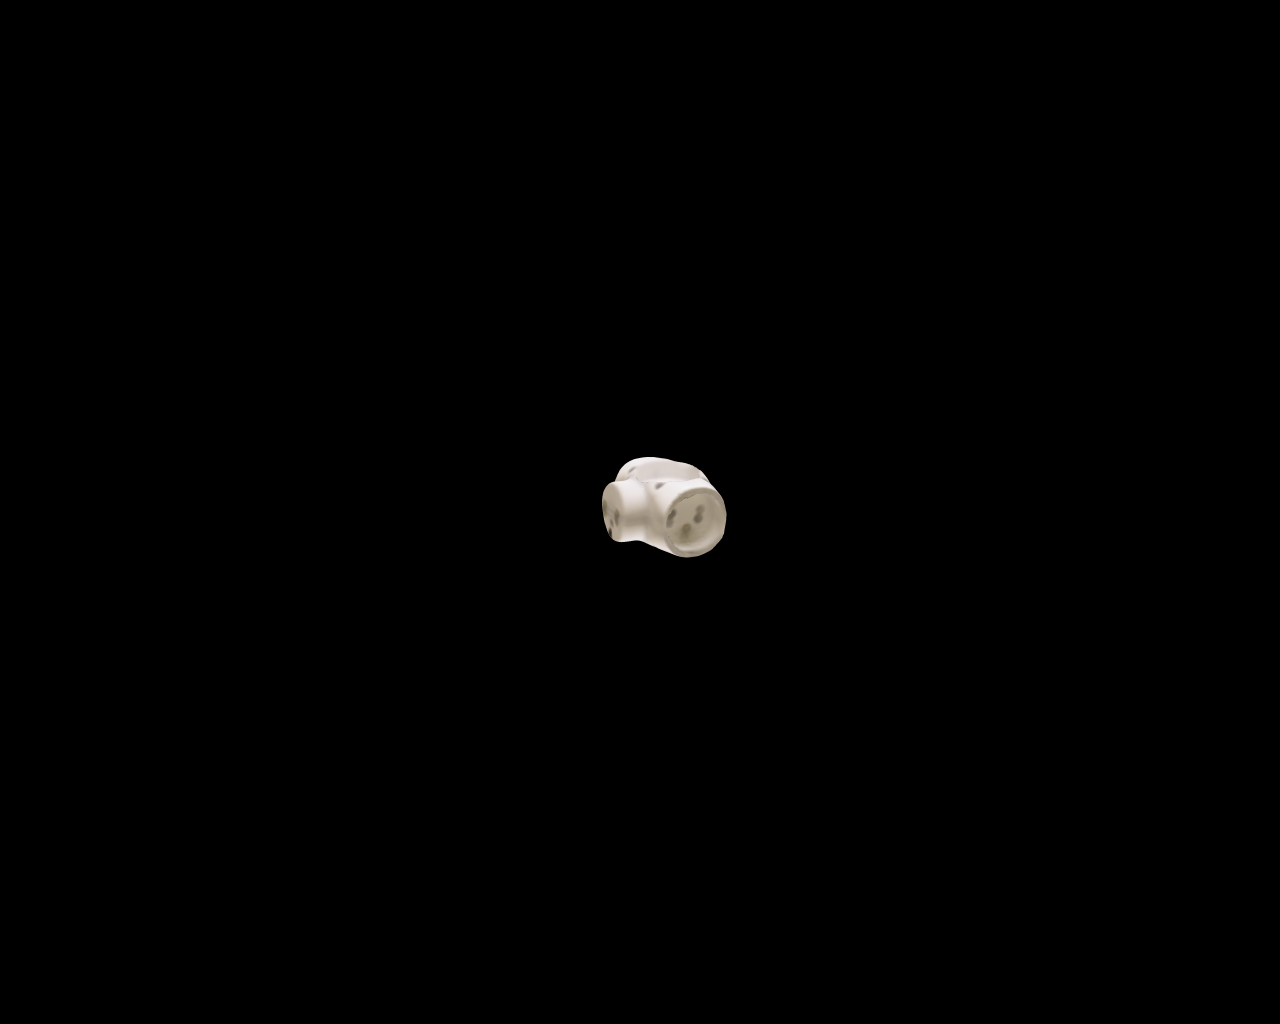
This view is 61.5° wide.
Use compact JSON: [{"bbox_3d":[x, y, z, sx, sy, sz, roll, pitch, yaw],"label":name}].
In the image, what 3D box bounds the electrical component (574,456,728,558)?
[{"bbox_3d":[0.001,-0.003,0.650,0.079,0.044,0.077,-8,20,-22],"label":"electrical component"}]
